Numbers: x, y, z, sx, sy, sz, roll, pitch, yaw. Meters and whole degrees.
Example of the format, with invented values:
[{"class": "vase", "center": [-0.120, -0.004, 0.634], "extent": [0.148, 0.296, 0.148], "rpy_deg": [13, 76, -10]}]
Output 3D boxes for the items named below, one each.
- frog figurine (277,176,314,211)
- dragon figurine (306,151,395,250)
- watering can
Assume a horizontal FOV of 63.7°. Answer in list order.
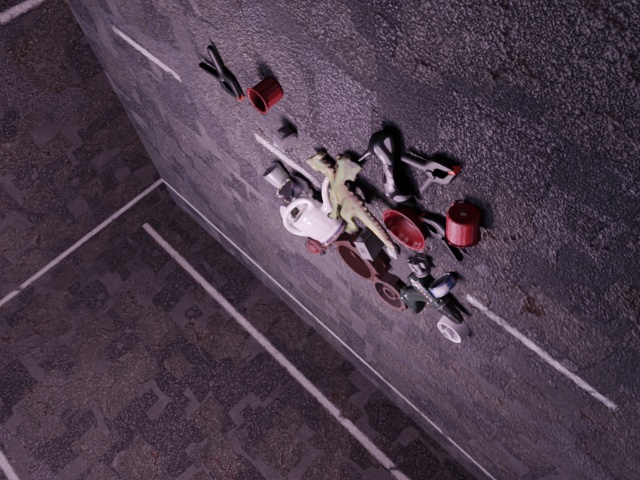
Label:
[{"class": "frog figurine", "center": [-0.071, -0.177, 2.002], "extent": [0.158, 0.123, 0.137], "rpy_deg": [16, 174, -40]}, {"class": "dragon figurine", "center": [0.097, -0.156, 1.622], "extent": [0.416, 0.123, 0.237], "rpy_deg": [38, 150, 38]}, {"class": "watering can", "center": [0.006, -0.096, 1.903], "extent": [0.223, 0.106, 0.342], "rpy_deg": [33, 137, -17]}]
